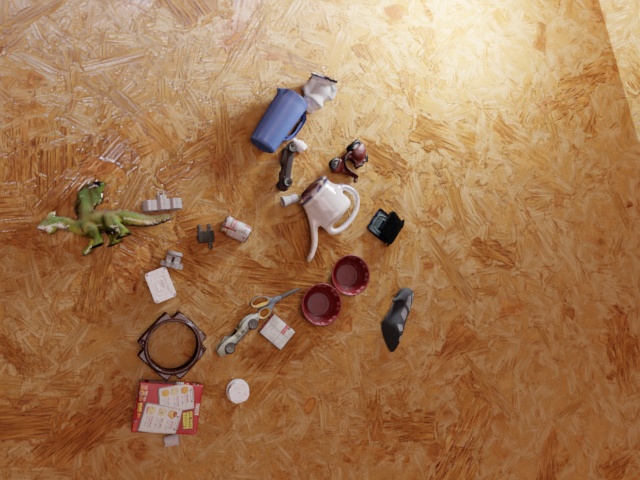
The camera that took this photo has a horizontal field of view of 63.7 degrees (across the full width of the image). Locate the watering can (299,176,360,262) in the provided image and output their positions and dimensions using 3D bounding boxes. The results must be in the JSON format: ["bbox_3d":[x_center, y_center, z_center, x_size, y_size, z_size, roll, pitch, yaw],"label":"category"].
[{"bbox_3d":[0.006,-0.101,2.007,0.223,0.352,0.103,44,-18,-7],"label":"watering can"}]

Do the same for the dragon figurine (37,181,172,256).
[{"bbox_3d":[-0.745,-0.095,1.767,0.413,0.244,0.121,-24,-8,-17],"label":"dragon figurine"}]

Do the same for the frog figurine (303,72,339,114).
[{"bbox_3d":[-0.007,-0.588,2.084,0.137,0.157,0.125,11,20,-27],"label":"frog figurine"}]
